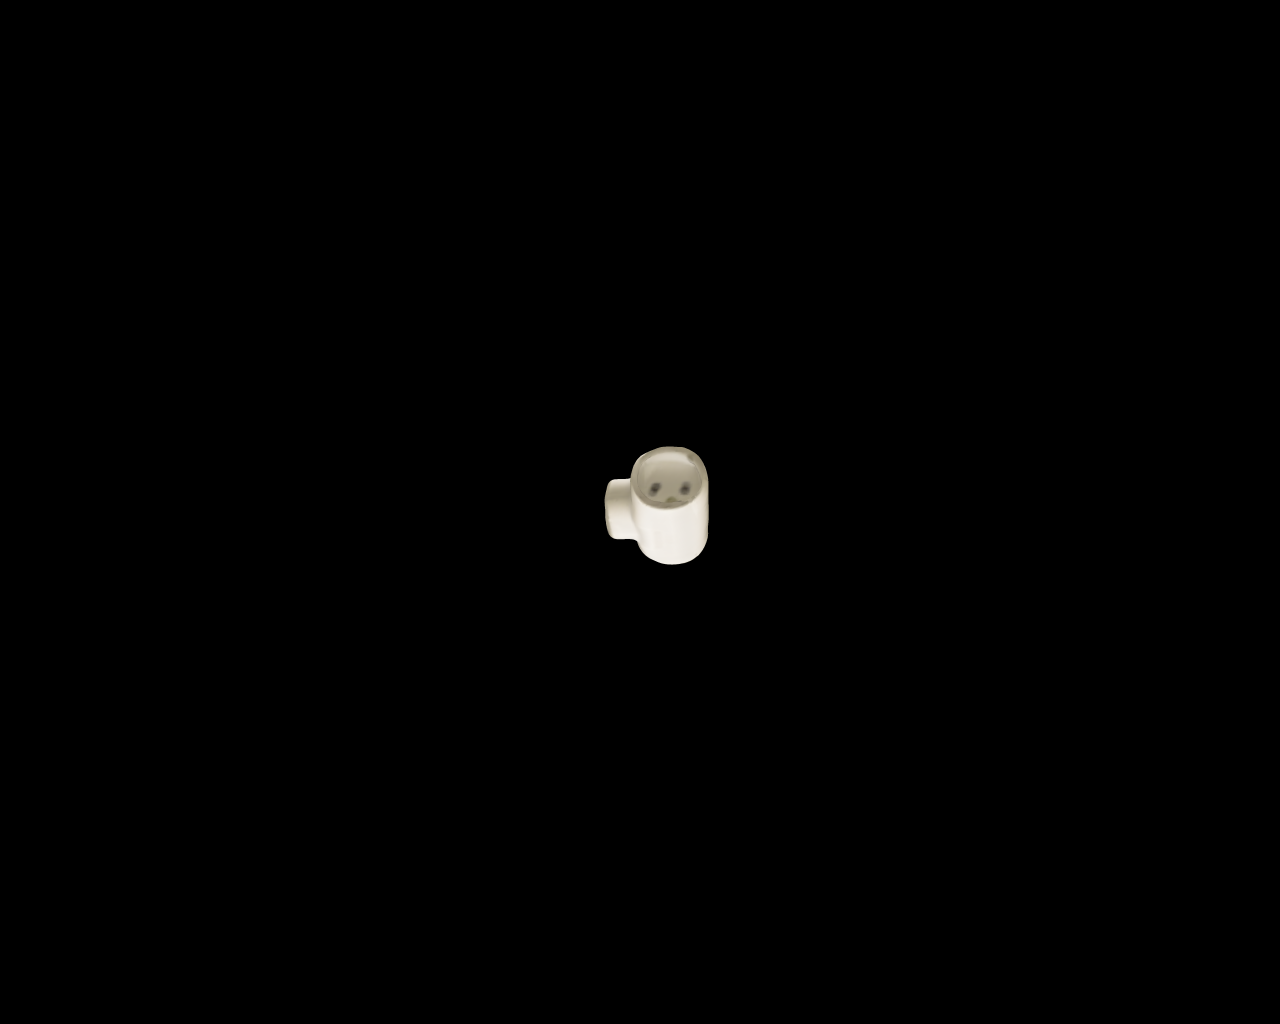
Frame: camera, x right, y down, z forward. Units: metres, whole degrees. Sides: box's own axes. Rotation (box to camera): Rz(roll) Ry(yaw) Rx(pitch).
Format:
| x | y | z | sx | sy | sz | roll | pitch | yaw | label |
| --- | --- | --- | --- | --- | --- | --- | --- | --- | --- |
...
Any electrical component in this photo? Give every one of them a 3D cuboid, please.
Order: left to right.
| x | y | z | sx | sy | sz | roll | pitch | yaw | label |
| --- | --- | --- | --- | --- | --- | --- | --- | --- | --- |
| 0.001 | -0.003 | 0.650 | 0.079 | 0.043 | 0.077 | -2 | -27 | 3 | electrical component |
